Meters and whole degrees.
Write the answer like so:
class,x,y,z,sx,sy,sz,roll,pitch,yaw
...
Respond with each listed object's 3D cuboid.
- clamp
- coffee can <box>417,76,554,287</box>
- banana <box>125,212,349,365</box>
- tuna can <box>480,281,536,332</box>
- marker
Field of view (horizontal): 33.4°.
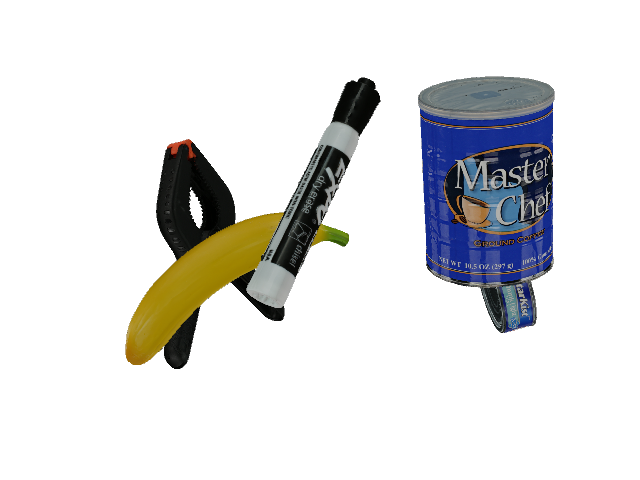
class,x,y,z,sx,sy,sz,roll,pitch,yaw
clamp,-0.105,0.006,1.037,0.036,0.210,0.164,-9,1,37
coffee can,0.131,-0.048,0.834,0.103,0.140,0.103,-4,22,2
banana,-0.076,0.029,0.799,0.198,0.069,0.037,-29,32,8
tuna can,0.181,0.046,1.045,0.033,0.086,0.086,-15,1,-3
marker,-0.001,-0.025,0.506,0.020,0.121,0.020,23,-17,7
